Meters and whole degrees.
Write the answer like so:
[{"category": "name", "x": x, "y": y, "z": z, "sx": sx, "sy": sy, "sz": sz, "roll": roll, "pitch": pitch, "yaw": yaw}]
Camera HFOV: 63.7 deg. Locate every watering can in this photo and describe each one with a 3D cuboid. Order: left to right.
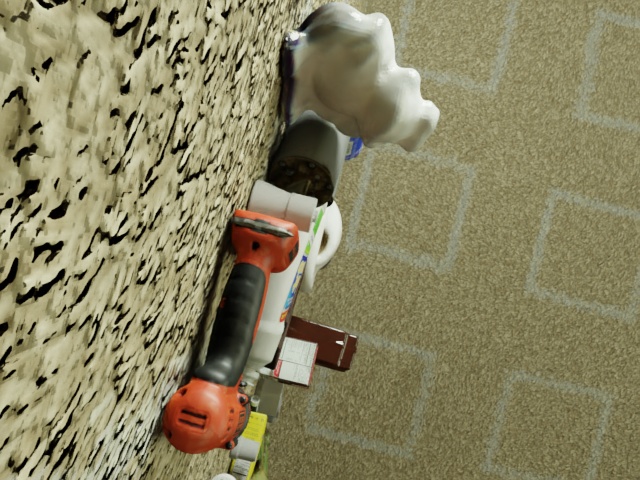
[{"category": "watering can", "x": 0.003, "y": -0.056, "z": 1.120, "sx": 0.223, "sy": 0.104, "sz": 0.350, "roll": 101, "pitch": 1, "yaw": -83}]

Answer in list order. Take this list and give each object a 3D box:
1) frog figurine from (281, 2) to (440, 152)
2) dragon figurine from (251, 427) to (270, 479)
[{"category": "frog figurine", "x": 0.046, "y": -0.161, "z": 0.522, "sx": 0.126, "sy": 0.159, "sz": 0.134, "roll": -77, "pitch": 179, "yaw": -48}, {"category": "dragon figurine", "x": -0.162, "y": 0.545, "z": 1.170, "sx": 0.409, "sy": 0.122, "sz": 0.243, "roll": 58, "pitch": 28, "yaw": -88}]
